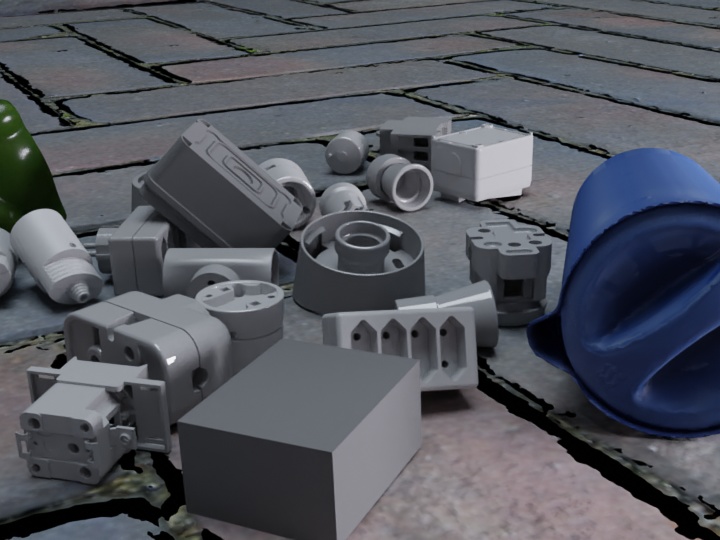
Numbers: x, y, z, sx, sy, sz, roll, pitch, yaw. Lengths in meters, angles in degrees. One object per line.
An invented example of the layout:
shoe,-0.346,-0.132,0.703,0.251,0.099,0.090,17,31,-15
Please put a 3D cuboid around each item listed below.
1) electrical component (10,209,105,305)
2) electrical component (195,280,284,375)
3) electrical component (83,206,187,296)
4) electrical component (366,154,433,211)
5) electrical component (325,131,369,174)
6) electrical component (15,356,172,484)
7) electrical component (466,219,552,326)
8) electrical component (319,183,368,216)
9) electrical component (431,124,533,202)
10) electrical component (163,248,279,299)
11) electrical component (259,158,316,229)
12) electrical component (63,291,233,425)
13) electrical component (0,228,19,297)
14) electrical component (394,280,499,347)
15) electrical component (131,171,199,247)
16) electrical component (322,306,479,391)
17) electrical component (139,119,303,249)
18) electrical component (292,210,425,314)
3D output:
electrical component,-0.222,-0.004,0.796,0.043,0.043,0.081,-16,48,-35
electrical component,-0.075,0.038,0.679,0.055,0.047,0.055,-1,20,0
electrical component,-0.181,-0.016,0.834,0.076,0.047,0.083,0,20,5
electrical component,0.036,-0.083,1.010,0.045,0.045,0.055,-11,22,-25
electrical component,-0.010,-0.129,1.146,0.040,0.040,0.078,4,21,14
electrical component,-0.146,0.080,0.574,0.081,0.042,0.064,4,22,16
electrical component,0.103,0.003,0.750,0.058,0.057,0.078,-3,20,-5
electrical component,-0.011,-0.050,0.930,0.040,0.040,0.046,-6,25,-12
electrical component,0.121,-0.101,1.031,0.096,0.061,0.062,-18,26,-38
electrical component,-0.100,0.013,0.754,0.077,0.044,0.079,0,20,3
electrical component,-0.069,-0.066,0.958,0.055,0.055,0.047,-7,24,-16
electrical component,-0.123,0.050,0.639,0.095,0.053,0.059,15,25,37
electrical component,-0.280,-0.001,0.801,0.043,0.043,0.081,-5,20,-11
electrical component,0.053,0.033,0.699,0.065,0.044,0.044,-8,20,-3
electrical component,-0.149,-0.064,0.945,0.108,0.060,0.108,-1,20,0
electrical component,0.018,0.048,0.644,0.083,0.047,0.076,-2,-3,-16
electrical component,-0.108,-0.056,0.844,0.113,0.057,0.078,41,19,-10
electrical component,0.000,0.000,0.791,0.099,0.064,0.099,3,33,-2
